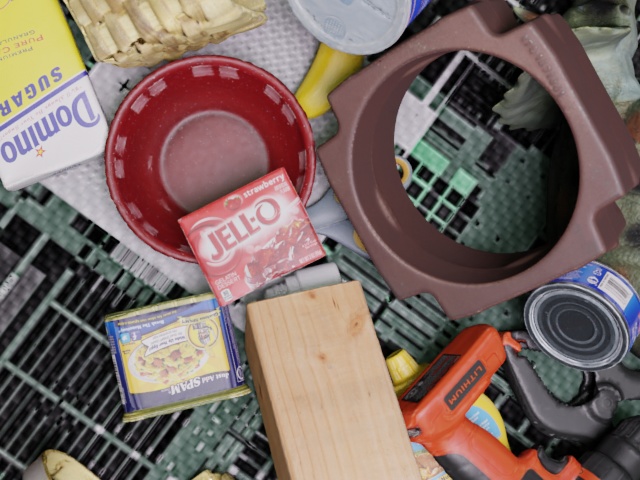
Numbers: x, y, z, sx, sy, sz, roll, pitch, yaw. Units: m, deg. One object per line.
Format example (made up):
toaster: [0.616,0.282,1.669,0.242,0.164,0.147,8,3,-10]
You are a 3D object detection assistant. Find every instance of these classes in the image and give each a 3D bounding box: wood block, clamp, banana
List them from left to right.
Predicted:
banana: [0.008,-0.181,0.858,0.069,0.037,0.198,13,89,-8]
wood block: [0.011,0.147,0.787,0.090,0.091,0.206,-11,63,-11]
clamp: [0.240,0.128,0.887,0.210,0.036,0.164,39,80,-4]

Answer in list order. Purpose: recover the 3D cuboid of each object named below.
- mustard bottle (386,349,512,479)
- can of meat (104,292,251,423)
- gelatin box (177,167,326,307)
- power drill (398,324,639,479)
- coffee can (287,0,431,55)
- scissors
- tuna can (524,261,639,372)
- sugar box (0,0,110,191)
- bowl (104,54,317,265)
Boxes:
mustard bottle: [0.108,0.173,0.861,0.096,0.058,0.191,-31,94,-7]
can of meat: [-0.113,0.089,0.837,0.102,0.057,0.084,-13,90,-7]
gelatin box: [-0.051,-0.002,0.792,0.089,0.030,0.073,-26,90,-2]
power drill: [0.159,0.156,0.816,0.184,0.057,0.187,-44,97,-18]
coffee can: [0.050,-0.216,0.787,0.103,0.103,0.140,43,52,-5]
scissors: [-0.006,0.001,0.867,0.201,0.016,0.096,-31,89,-6]
tuna can: [0.200,0.058,0.813,0.086,0.086,0.033,49,49,-5]
sugar box: [-0.232,-0.136,0.827,0.093,0.048,0.176,-23,92,-6]
bowl: [-0.084,-0.061,0.836,0.162,0.055,0.162,0,89,-2]
